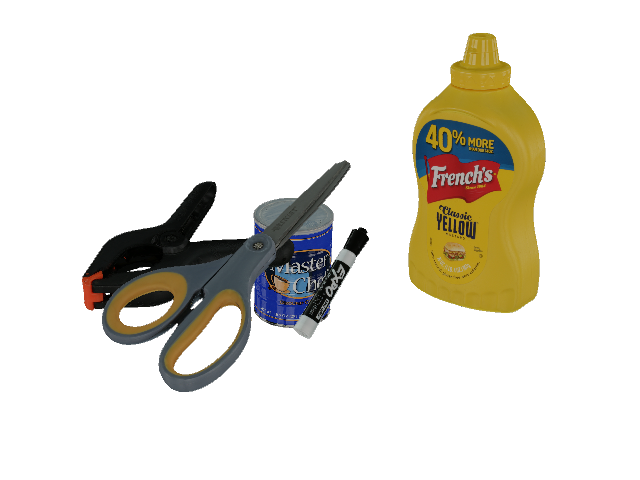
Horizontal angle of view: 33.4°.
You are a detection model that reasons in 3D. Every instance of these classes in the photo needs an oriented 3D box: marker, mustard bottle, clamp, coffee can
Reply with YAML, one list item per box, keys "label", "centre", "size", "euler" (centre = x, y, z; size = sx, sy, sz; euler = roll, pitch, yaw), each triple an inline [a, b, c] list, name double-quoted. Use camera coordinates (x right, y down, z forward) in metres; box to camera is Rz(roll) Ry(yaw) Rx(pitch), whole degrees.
- label: "marker"
  centre: [0.012, 0.039, 1.022]
  size: [0.020, 0.121, 0.020]
  euler: [28, -18, 10]
- label: "mustard bottle"
  centre: [0.110, -0.049, 0.752]
  size: [0.096, 0.192, 0.058]
  euler: [17, 28, 38]
- label: "clamp"
  centre: [-0.121, 0.004, 0.867]
  size: [0.171, 0.039, 0.120]
  euler: [-17, 36, -28]
- label: "coffee can"
  centre: [-0.036, 0.028, 1.392]
  size: [0.103, 0.140, 0.103]
  euler: [1, 26, -1]

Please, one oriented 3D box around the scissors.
- label: "scissors"
  centre: [-0.058, 0.008, 0.645]
  size: [0.096, 0.016, 0.201]
  euler: [12, 46, 16]
